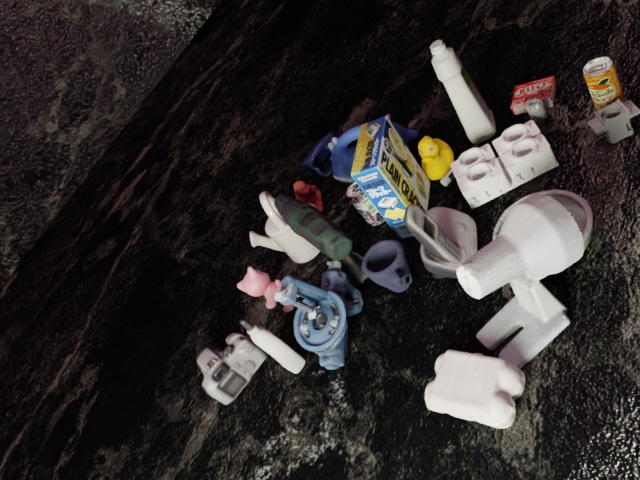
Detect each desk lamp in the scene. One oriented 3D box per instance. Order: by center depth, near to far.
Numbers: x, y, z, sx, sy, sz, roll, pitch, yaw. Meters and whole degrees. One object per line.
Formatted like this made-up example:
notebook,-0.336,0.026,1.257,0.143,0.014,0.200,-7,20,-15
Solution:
desk lamp,0.307,0.062,0.874,0.203,0.214,0.117,-44,36,-2

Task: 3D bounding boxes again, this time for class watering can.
watering can,-0.087,-0.034,1.354,0.173,0.195,0.100,-45,36,-4

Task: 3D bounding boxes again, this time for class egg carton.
egg carton,0.239,0.230,0.889,0.149,0.070,0.107,1,54,43

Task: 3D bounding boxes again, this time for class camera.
camera,-0.215,0.260,1.253,0.143,0.101,0.136,-51,37,-11

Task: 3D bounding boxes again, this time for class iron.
iron,0.105,-0.227,1.418,0.257,0.142,0.119,-12,46,35

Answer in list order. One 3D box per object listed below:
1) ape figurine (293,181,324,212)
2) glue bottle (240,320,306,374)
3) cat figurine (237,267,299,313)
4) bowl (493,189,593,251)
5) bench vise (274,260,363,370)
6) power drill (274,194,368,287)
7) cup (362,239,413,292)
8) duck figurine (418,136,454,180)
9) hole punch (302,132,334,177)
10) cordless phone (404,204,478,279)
ape figurine,-0.035,-0.115,1.476,0.075,0.092,0.078,7,58,46
glue bottle,-0.103,0.205,1.144,0.077,0.174,0.037,14,64,49
cat figurine,-0.123,0.106,1.311,0.127,0.118,0.067,0,53,43
bowl,0.388,-0.002,0.982,0.167,0.075,0.167,-25,40,23
bench vise,-0.013,0.118,1.109,0.121,0.220,0.207,-27,39,20
power drill,0.011,0.004,1.212,0.076,0.209,0.228,-48,36,-7
cup,0.147,0.067,1.120,0.091,0.095,0.117,-37,36,7
duck figurine,0.255,-0.199,1.298,0.077,0.086,0.104,-12,46,35
hole punch,0.000,-0.236,1.568,0.100,0.091,0.109,20,68,51
cordless phone,0.219,-0.025,1.069,0.094,0.186,0.147,-17,43,31
